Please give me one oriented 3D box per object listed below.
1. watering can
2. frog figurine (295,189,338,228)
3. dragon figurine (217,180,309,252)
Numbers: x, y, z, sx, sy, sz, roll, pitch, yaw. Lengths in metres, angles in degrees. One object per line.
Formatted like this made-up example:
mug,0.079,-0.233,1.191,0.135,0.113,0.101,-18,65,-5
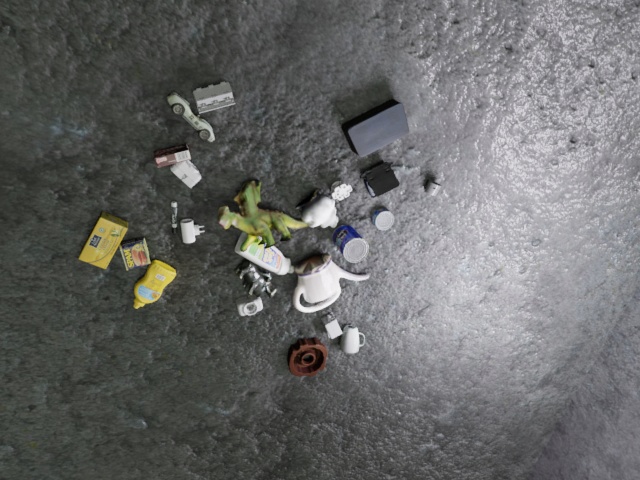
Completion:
watering can,0.033,0.148,2.049,0.351,0.105,0.220,-28,118,-21
frog figurine,0.006,-0.097,1.929,0.139,0.122,0.158,-47,107,-18
dragon figurine,-0.201,-0.100,1.841,0.415,0.121,0.241,-27,102,-45
